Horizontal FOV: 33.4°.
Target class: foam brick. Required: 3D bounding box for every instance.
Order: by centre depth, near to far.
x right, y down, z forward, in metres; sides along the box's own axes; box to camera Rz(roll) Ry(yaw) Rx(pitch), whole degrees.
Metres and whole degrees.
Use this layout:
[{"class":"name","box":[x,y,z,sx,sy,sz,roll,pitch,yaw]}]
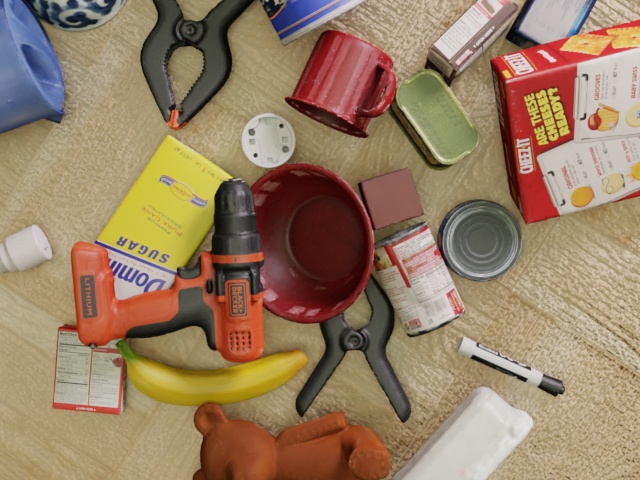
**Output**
[{"class":"foam brick","box":[0.071,-0.042,1.088,0.053,0.078,0.051,-17,91,1]}]

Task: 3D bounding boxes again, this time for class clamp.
[{"class":"clamp","box":[-0.122,-0.218,1.101,0.164,0.036,0.210,3,89,1]},{"class":"clamp","box":[0.047,0.112,1.114,0.120,0.039,0.171,11,93,-1]}]

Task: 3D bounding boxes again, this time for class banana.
[{"class":"banana","box":[-0.114,0.143,1.110,0.197,0.037,0.070,3,126,-5]}]

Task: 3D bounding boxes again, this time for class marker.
[{"class":"marker","box":[0.202,0.135,1.124,0.121,0.020,0.020,24,93,-1]}]

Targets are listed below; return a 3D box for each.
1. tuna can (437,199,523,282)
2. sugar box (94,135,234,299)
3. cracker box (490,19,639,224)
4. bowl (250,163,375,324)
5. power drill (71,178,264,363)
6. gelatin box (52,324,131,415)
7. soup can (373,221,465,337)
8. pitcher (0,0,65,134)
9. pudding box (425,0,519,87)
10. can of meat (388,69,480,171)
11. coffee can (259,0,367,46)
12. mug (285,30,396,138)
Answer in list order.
[{"class":"tuna can","box":[0.167,0.001,1.111,0.086,0.034,0.086,0,93,0]},{"class":"sugar box","box":[-0.167,-0.012,1.107,0.093,0.048,0.176,34,91,-2]},{"class":"cracker box","box":[0.288,-0.124,1.058,0.213,0.072,0.164,-14,121,1]},{"class":"bowl","box":[-0.007,0.001,1.084,0.162,0.055,0.162,4,98,28]},{"class":"power drill","box":[-0.149,0.034,1.060,0.187,0.057,0.184,-3,93,1]},{"class":"gelatin box","box":[-0.240,0.136,1.123,0.073,0.030,0.089,5,92,2]},{"class":"soup can","box":[0.099,0.040,1.096,0.068,0.068,0.102,-25,93,1]},{"class":"pitcher","box":[-0.389,-0.155,1.058,0.243,0.145,0.149,-21,89,4]},{"class":"pudding box","box":[0.149,-0.201,1.062,0.039,0.113,0.090,44,92,1]},{"class":"can of meat","box":[0.115,-0.122,1.080,0.057,0.084,0.102,-36,92,2]},{"class":"coffee can","box":[-0.025,-0.276,1.042,0.103,0.103,0.140,-29,100,2]},{"class":"mug","box":[0.030,-0.156,1.069,0.093,0.117,0.081,26,87,-42]}]
